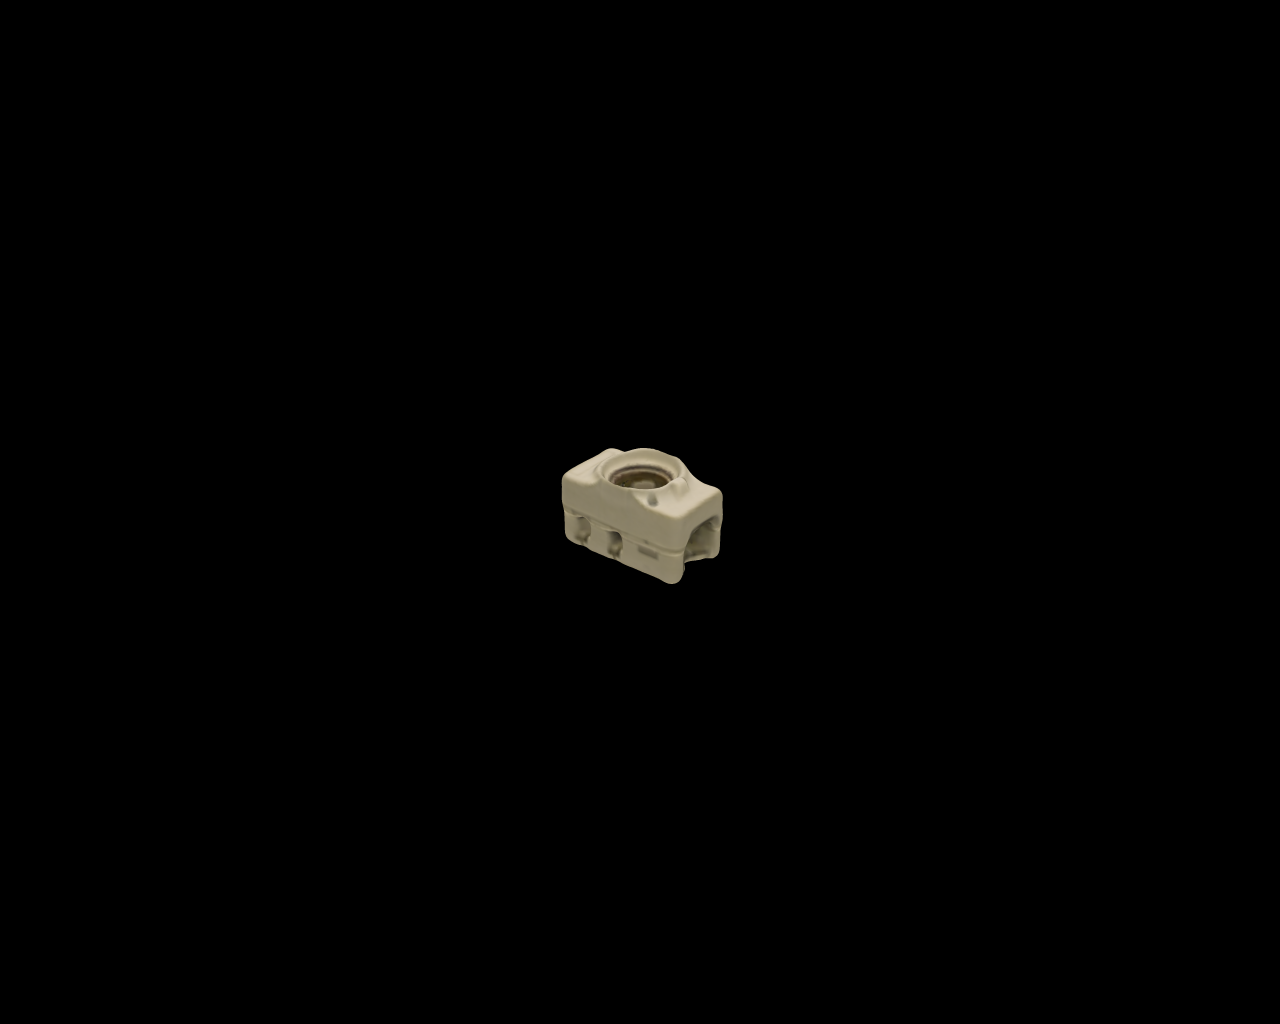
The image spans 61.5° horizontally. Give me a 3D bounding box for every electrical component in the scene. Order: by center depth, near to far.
[{"bbox_3d":[0.001,-0.003,0.650,0.089,0.055,0.050,22,37,34],"label":"electrical component"}]
